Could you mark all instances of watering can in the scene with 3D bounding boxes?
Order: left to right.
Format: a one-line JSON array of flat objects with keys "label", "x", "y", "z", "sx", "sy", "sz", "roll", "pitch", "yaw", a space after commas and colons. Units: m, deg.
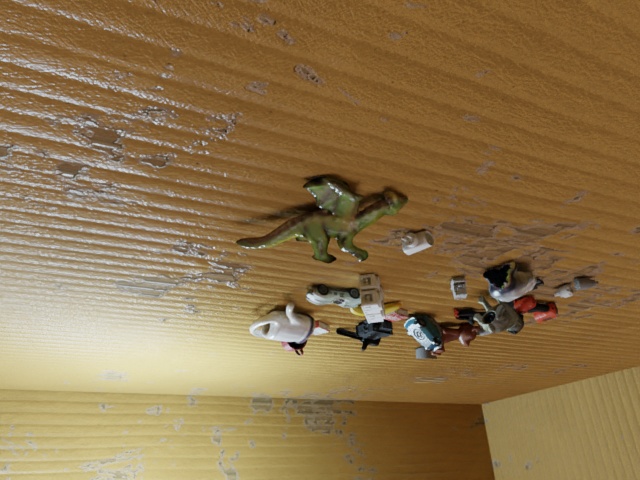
[{"label": "watering can", "x": -0.113, "y": 0.302, "z": 1.872, "sx": 0.223, "sy": 0.106, "sz": 0.342, "roll": 14, "pitch": 149, "yaw": -31}]

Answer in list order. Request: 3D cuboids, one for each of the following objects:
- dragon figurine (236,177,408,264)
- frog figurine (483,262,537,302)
[{"label": "dragon figurine", "x": 0.004, "y": -0.061, "z": 1.203, "sx": 0.410, "sy": 0.125, "sz": 0.237, "roll": -2, "pitch": 135, "yaw": -6}, {"label": "frog figurine", "x": 0.613, "y": 0.145, "z": 1.620, "sx": 0.158, "sy": 0.126, "sz": 0.135, "roll": 28, "pitch": 122, "yaw": -28}]
